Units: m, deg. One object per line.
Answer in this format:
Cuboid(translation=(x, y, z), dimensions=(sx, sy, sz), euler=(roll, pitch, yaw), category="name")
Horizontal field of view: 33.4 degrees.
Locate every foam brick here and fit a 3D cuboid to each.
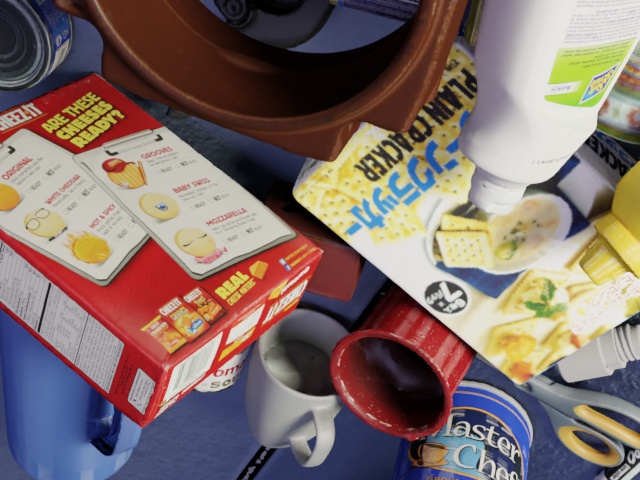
Cuboid(translation=(-0.005, 0.001, 0.759), dimensions=(0.078, 0.053, 0.051), euler=(16, 128, 5), category="foam brick")

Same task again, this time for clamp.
Cuboid(translation=(-0.052, -0.141, 0.676), dimensions=(0.172, 0.039, 0.120), euler=(-6, 124, 21), category="clamp")

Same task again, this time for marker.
Cuboid(translation=(0.252, 0.158, 0.817), dimensions=(0.020, 0.020, 0.121), euler=(29, 128, -5), category="marker")

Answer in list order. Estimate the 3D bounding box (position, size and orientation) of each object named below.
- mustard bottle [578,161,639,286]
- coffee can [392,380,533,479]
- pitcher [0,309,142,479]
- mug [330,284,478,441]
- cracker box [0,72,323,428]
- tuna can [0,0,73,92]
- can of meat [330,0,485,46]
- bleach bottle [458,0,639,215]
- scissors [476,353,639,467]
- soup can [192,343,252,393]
Cuboid(translation=(0.226, -0.040, 0.597), dimensions=(0.192, 0.058, 0.096), euler=(-41, 149, 10), category="mustard bottle")
Cuboid(translation=(0.104, 0.191, 0.809), dimensions=(0.103, 0.140, 0.103), euler=(8, 127, 11), category="coffee can")
Cuboid(translation=(-0.183, 0.091, 0.827), dimensions=(0.145, 0.149, 0.243), euler=(18, 132, 3), category="pitcher")
Cuboid(translation=(0.068, 0.091, 0.775), dimensions=(0.093, 0.081, 0.117), euler=(6, 124, 29), category="mug")
Cuboid(translation=(-0.131, -0.001, 0.688), dimensions=(0.214, 0.163, 0.072), euler=(37, 131, 14), category="cracker box")
Cuboid(translation=(-0.215, -0.145, 0.728), dimensions=(0.086, 0.033, 0.086), euler=(8, 127, 11), category="tuna can")
Cuboid(translation=(0.058, -0.158, 0.592), dimensions=(0.084, 0.102, 0.057), euler=(16, 129, 8), category="can of meat")
Cuboid(translation=(0.120, -0.116, 0.534), dimensions=(0.102, 0.068, 0.251), euler=(-10, 136, -30), category="bleach bottle")
Cuboid(translation=(0.162, 0.120, 0.817), dimensions=(0.202, 0.016, 0.096), euler=(23, 145, 15), category="scissors")
Cuboid(translation=(-0.080, 0.059, 0.815), dimensions=(0.068, 0.068, 0.102), euler=(21, 128, 1), category="soup can")
